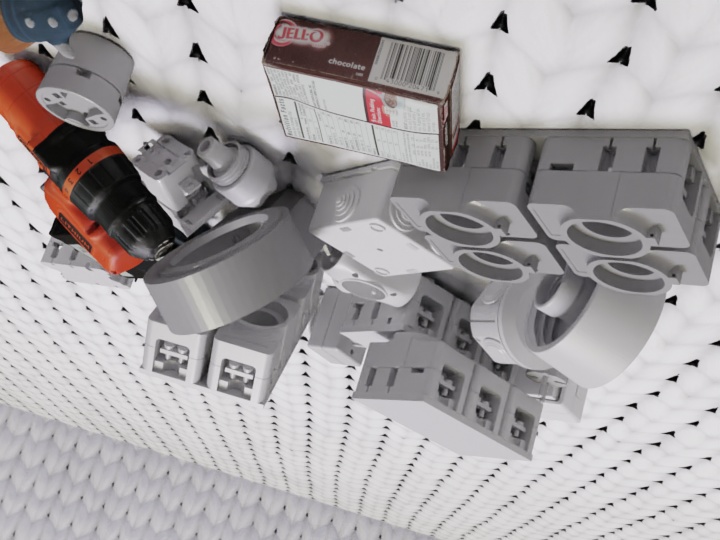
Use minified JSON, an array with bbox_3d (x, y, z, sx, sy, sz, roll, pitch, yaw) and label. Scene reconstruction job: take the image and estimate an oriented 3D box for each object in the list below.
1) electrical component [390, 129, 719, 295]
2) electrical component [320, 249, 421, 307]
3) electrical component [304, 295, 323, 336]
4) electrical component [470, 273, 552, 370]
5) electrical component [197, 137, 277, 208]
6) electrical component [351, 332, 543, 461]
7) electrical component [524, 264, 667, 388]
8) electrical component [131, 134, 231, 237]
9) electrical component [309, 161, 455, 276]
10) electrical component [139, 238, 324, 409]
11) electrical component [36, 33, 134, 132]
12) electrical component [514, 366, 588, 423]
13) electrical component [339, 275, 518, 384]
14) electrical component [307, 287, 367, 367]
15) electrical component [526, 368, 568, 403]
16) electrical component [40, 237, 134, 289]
[{"bbox_3d":[0.126,-0.037,0.696,0.186,0.060,0.105,5,157,32],"label":"electrical component"},{"bbox_3d":[0.000,0.000,0.935,0.077,0.044,0.079,27,159,-25],"label":"electrical component"},{"bbox_3d":[-0.072,0.038,1.113,0.065,0.044,0.044,17,162,17],"label":"electrical component"},{"bbox_3d":[0.134,0.041,0.877,0.080,0.080,0.051,28,164,-27],"label":"electrical component"},{"bbox_3d":[-0.095,-0.077,0.808,0.043,0.043,0.062,-1,152,43],"label":"electrical component"},{"bbox_3d":[0.081,0.113,0.953,0.150,0.061,0.089,32,156,-36],"label":"electrical component"},{"bbox_3d":[0.160,0.023,0.769,0.060,0.108,0.108,29,159,-13],"label":"electrical component"},{"bbox_3d":[-0.144,-0.068,0.844,0.081,0.042,0.063,32,155,39],"label":"electrical component"},{"bbox_3d":[0.021,-0.035,0.811,0.100,0.048,0.100,31,157,-33],"label":"electrical component"},{"bbox_3d":[-0.102,0.031,0.926,0.105,0.186,0.060,16,118,5],"label":"electrical component"},{"bbox_3d":[-0.186,-0.129,0.736,0.055,0.047,0.055,16,161,6],"label":"electrical component"},{"bbox_3d":[0.169,0.106,1.053,0.096,0.061,0.061,5,157,34],"label":"electrical component"},{"bbox_3d":[0.071,0.058,1.007,0.150,0.061,0.089,31,157,-33],"label":"electrical component"},{"bbox_3d":[-0.001,0.058,1.063,0.077,0.065,0.047,3,156,35],"label":"electrical component"},{"bbox_3d":[0.170,0.081,0.960,0.047,0.075,0.083,12,160,17],"label":"electrical component"},{"bbox_3d":[-0.272,-0.019,1.103,0.089,0.055,0.050,6,158,30],"label":"electrical component"}]
